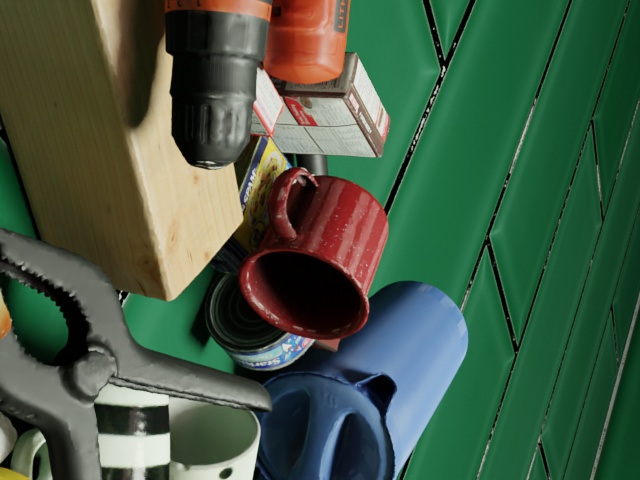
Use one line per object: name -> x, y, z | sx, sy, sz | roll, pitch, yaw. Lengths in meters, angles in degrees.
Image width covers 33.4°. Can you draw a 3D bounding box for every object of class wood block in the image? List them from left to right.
wood block -> -0.115, -0.080, 0.591 | 0.090, 0.091, 0.206 | -52, 143, -45

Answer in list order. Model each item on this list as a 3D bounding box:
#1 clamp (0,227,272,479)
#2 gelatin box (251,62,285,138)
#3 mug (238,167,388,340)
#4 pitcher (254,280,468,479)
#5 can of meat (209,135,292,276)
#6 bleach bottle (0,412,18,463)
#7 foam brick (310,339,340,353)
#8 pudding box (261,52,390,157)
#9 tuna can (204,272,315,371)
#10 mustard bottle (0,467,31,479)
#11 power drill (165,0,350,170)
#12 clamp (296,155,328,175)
clamp -> -0.121, 0.071, 0.584 | 0.164, 0.036, 0.210 | -41, 106, -39
gelatin box -> -0.072, -0.105, 0.693 | 0.089, 0.073, 0.030 | 56, 49, -56
mug -> -0.005, 0.001, 0.735 | 0.117, 0.093, 0.081 | 61, 37, -35
pitcher -> 0.039, 0.133, 0.950 | 0.242, 0.149, 0.145 | -38, 126, -58
can of meat -> -0.063, -0.034, 0.761 | 0.084, 0.057, 0.102 | 52, 53, -61
bleach bottle -> -0.225, 0.172, 0.489 | 0.250, 0.068, 0.102 | -52, 146, -50
foam brick -> -0.024, 0.054, 0.853 | 0.051, 0.078, 0.053 | 34, 70, -64
pudding box -> -0.016, -0.097, 0.770 | 0.090, 0.114, 0.039 | 51, 49, -59
tuna can -> -0.043, 0.052, 0.801 | 0.033, 0.086, 0.086 | 55, 50, -55
mustard bottle -> -0.158, 0.160, 0.486 | 0.096, 0.058, 0.192 | -59, 159, -48
power drill -> -0.031, -0.130, 0.585 | 0.187, 0.057, 0.184 | -15, 111, -76
clamp -> -0.009, -0.099, 0.872 | 0.171, 0.039, 0.120 | 45, 54, -54
